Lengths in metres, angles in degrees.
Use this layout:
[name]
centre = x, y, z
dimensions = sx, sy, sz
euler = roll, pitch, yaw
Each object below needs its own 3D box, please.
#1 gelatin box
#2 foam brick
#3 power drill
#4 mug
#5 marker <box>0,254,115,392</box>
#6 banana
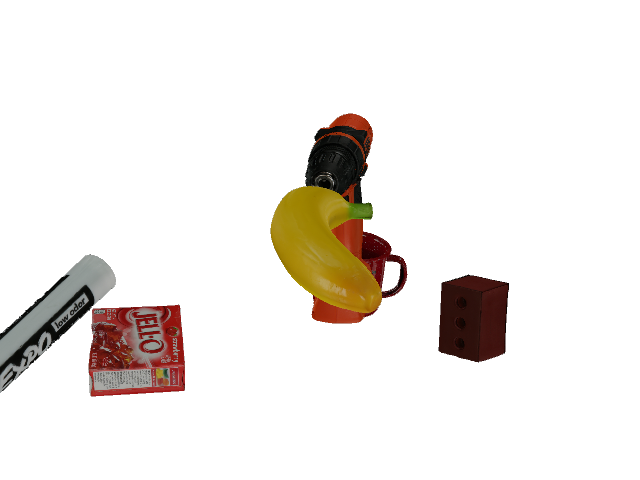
[gelatin box]
centre = -0.146, 0.085, 0.850
dimensions = 0.073, 0.030, 0.089
euler = -2, 29, -8
[foam brick]
centre = 0.159, 0.080, 1.107
dimensions = 0.053, 0.078, 0.051
euler = 12, 17, 41
[power drill]
centre = 0.020, -0.018, 1.040
dimensions = 0.057, 0.188, 0.184
euler = 4, 21, 10
[mug]
centre = 0.046, 0.042, 1.284
dimensions = 0.117, 0.081, 0.093
euler = 2, 23, -10
[marker]
centre = -0.130, 0.048, 0.442
dimensions = 0.020, 0.020, 0.121
euler = 0, 35, 39
[banana]
centre = 0.002, -0.003, 0.680
dimensions = 0.069, 0.037, 0.197
euler = 1, 19, 1
